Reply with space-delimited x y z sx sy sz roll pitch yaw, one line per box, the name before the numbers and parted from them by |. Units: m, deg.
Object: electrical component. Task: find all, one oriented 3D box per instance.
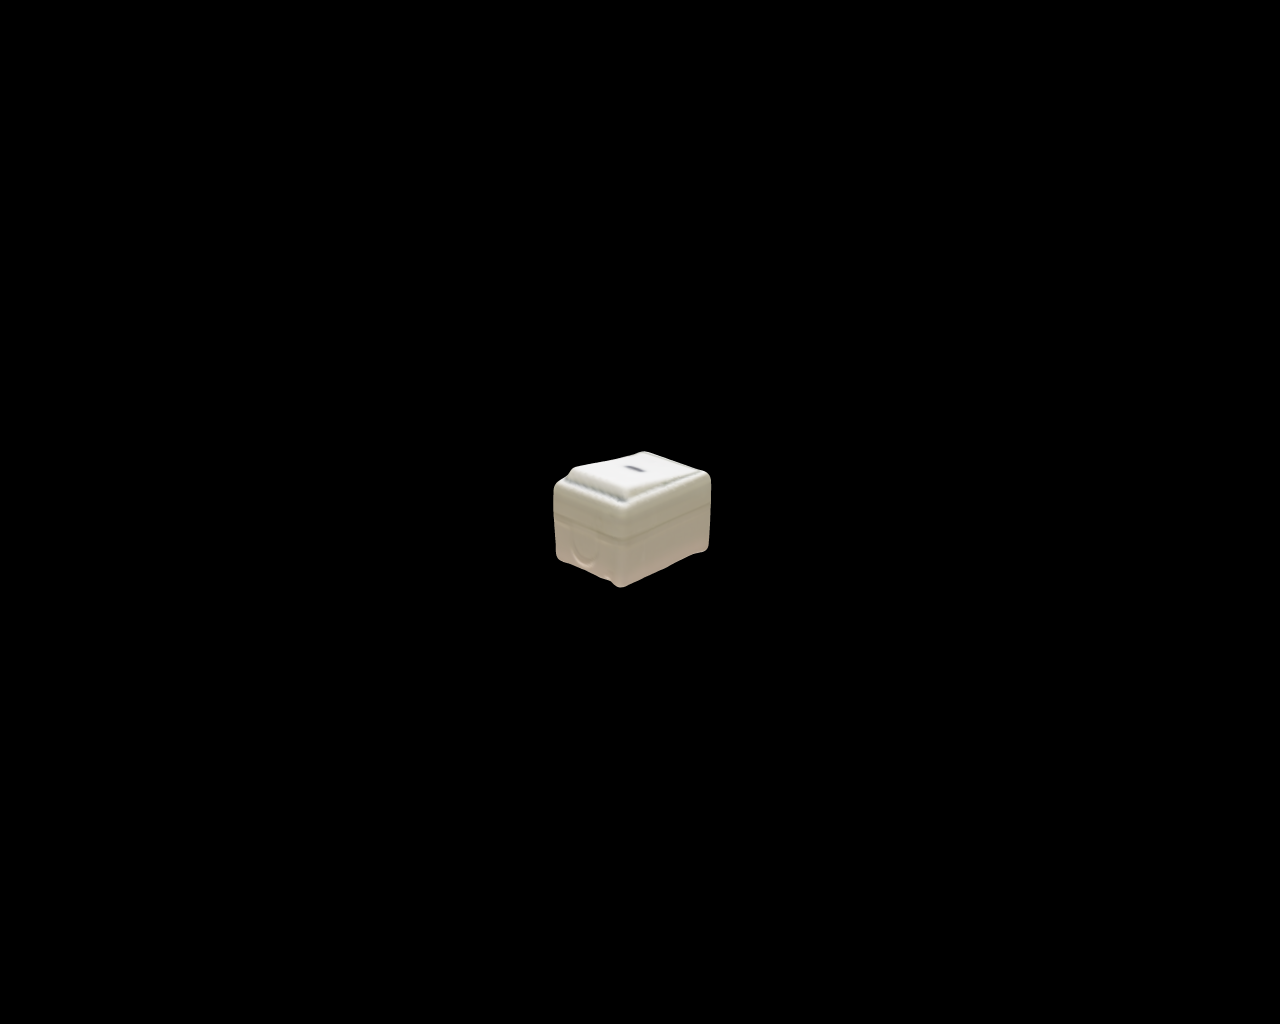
electrical component | 0.001 -0.003 0.650 0.062 0.061 0.096 22 32 40
